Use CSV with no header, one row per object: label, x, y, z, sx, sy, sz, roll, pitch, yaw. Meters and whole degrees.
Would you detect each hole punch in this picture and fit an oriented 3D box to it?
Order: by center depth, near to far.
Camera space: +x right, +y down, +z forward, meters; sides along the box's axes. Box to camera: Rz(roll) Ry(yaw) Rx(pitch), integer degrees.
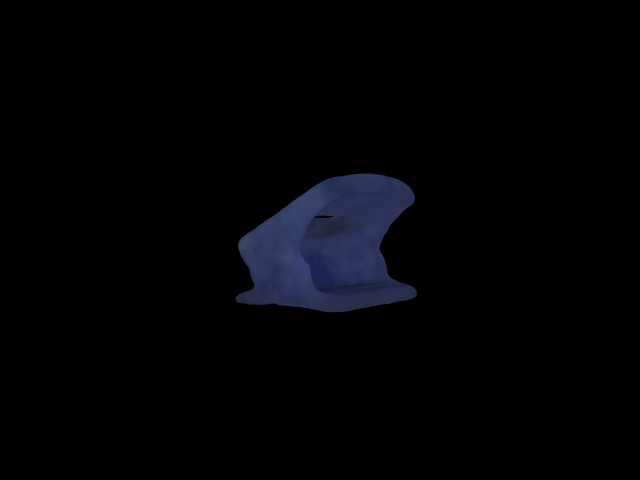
hole punch,0.004,0.001,0.400,0.100,0.091,0.109,2,3,41
